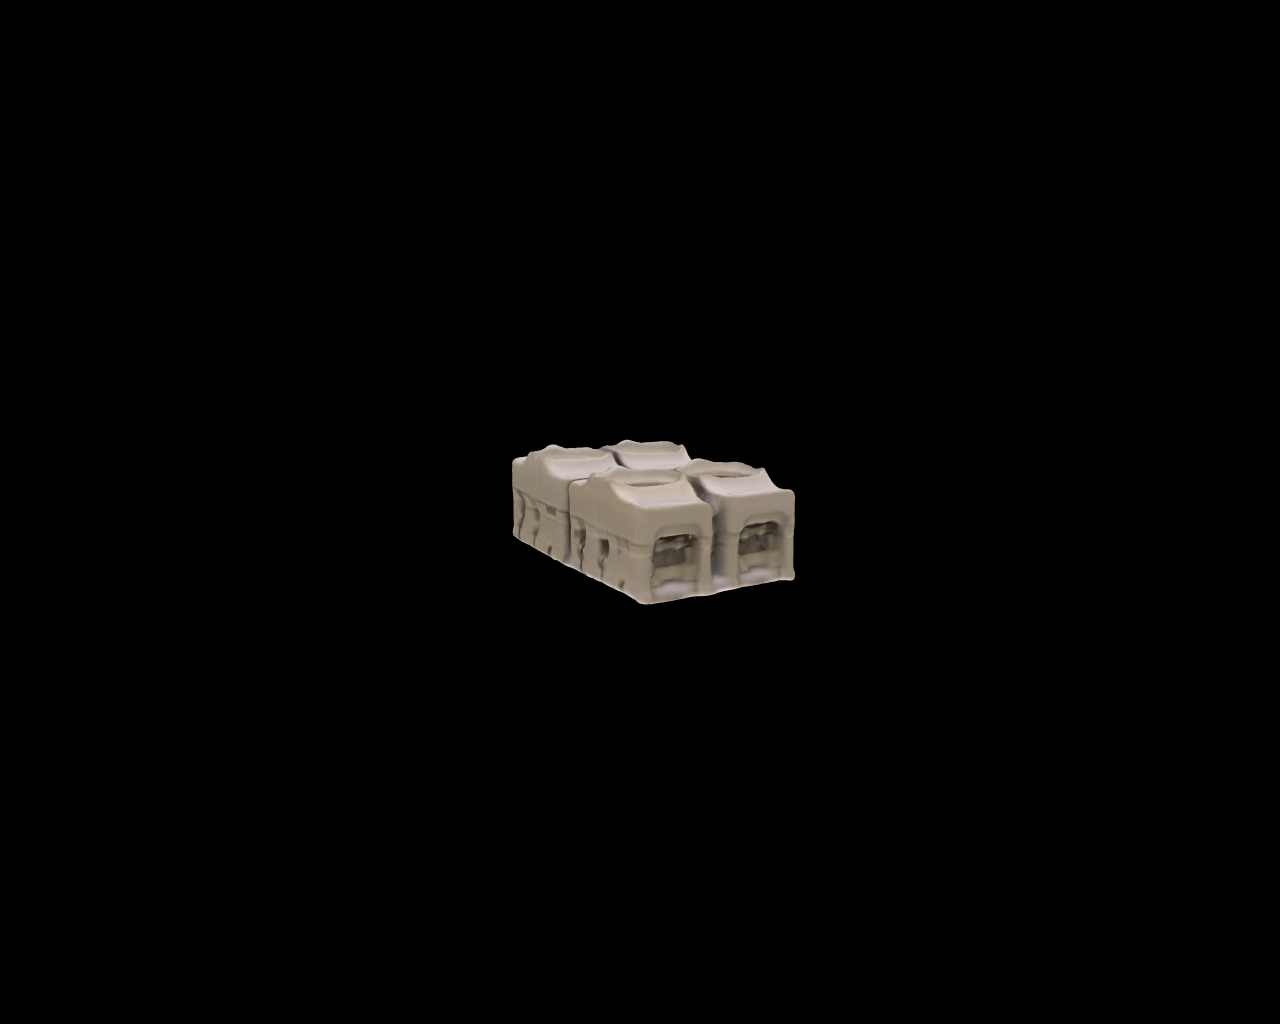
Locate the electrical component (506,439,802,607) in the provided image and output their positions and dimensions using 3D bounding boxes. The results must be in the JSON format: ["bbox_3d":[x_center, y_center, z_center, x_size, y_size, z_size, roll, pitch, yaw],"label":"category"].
[{"bbox_3d":[0.001,-0.003,0.650,0.105,0.060,0.186,-6,13,-27],"label":"electrical component"}]
